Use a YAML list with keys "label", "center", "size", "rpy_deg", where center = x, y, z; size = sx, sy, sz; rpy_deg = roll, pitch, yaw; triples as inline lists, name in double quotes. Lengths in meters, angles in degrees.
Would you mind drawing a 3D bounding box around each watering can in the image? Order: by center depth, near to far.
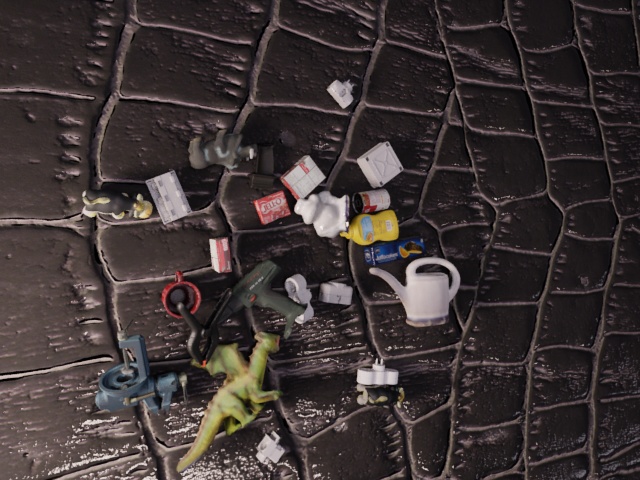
- label: "watering can"
  center: [0.308, 0.170, 1.647]
  size: [0.348, 0.104, 0.224]
  rpy_deg: [-2, 91, -25]

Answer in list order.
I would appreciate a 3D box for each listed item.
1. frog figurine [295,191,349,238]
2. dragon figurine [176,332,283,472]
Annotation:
- label: "frog figurine"
  center: [0.005, -0.077, 1.521]
  size: [0.159, 0.124, 0.136]
  rpy_deg: [2, 103, -2]
- label: "dragon figurine"
  center: [-0.259, 0.398, 1.397]
  size: [0.415, 0.120, 0.243]
  rpy_deg: [-32, 85, -24]
